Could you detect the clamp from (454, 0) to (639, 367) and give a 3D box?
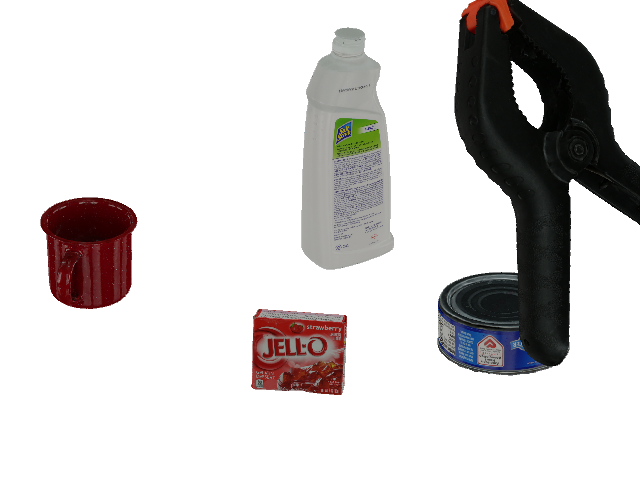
[{"bbox_3d":[0.107,-0.030,0.500,0.120,0.171,0.039,-41,9,-27],"label":"clamp"}]

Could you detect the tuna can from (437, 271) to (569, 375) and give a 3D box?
[{"bbox_3d":[0.119,0.052,0.694,0.086,0.034,0.086,-3,22,1],"label":"tuna can"}]

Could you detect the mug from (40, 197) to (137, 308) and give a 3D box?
[{"bbox_3d":[-0.231,0.020,1.051,0.093,0.081,0.117,8,30,4],"label":"mug"}]

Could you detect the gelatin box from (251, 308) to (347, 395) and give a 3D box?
[{"bbox_3d":[-0.021,0.106,1.018,0.089,0.073,0.030,4,13,6],"label":"gelatin box"}]

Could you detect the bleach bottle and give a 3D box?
[{"bbox_3d":[0.031,-0.095,1.093,0.102,0.251,0.068,-18,38,-28],"label":"bleach bottle"}]
